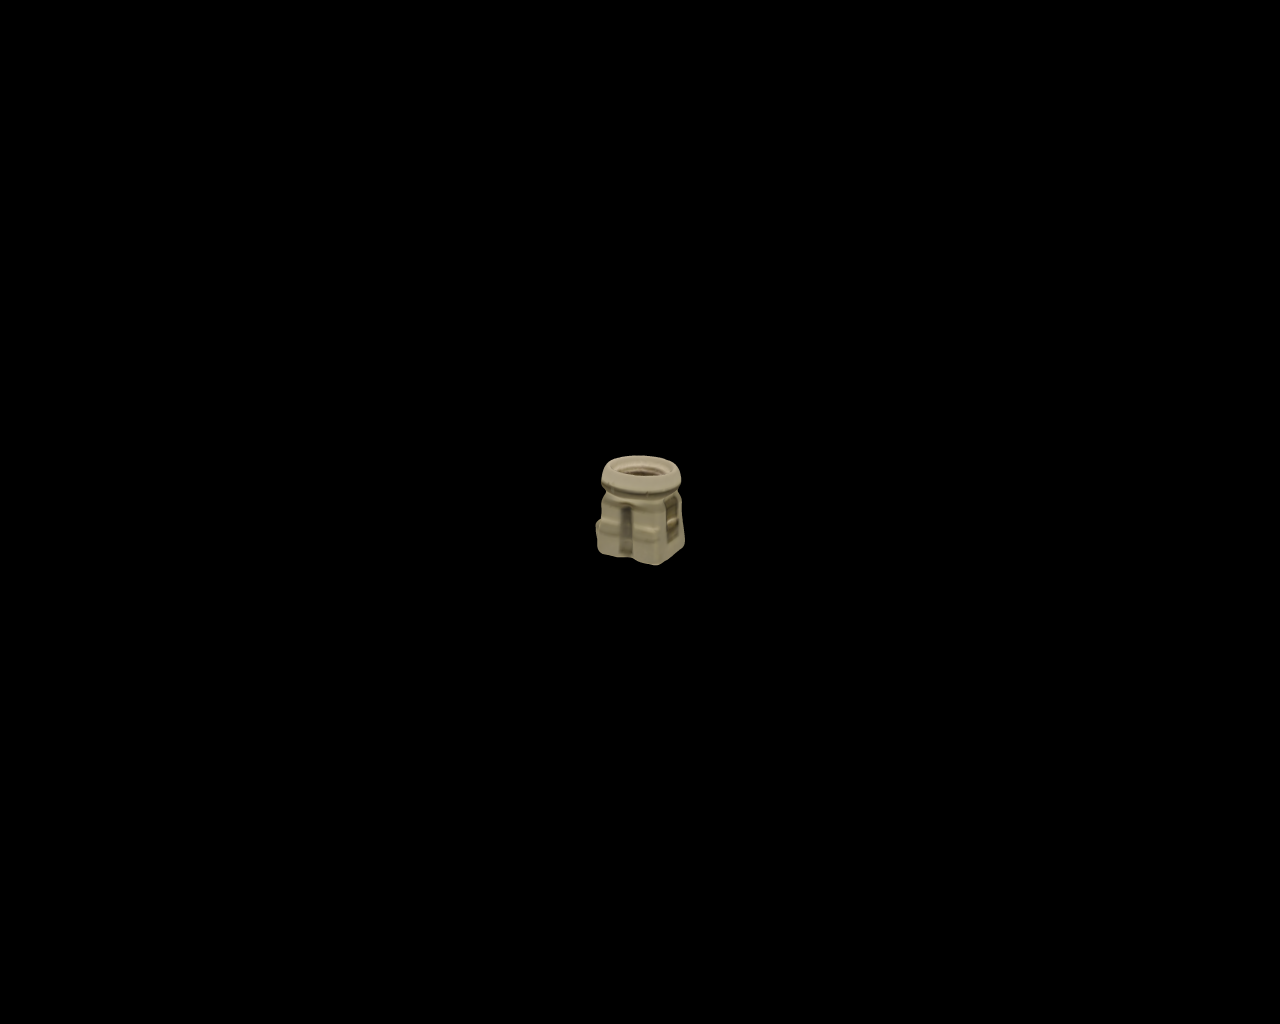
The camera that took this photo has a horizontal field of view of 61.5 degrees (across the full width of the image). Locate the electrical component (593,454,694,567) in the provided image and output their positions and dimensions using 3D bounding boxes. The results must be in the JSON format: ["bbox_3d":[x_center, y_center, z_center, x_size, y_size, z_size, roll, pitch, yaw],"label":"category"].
[{"bbox_3d":[0.001,-0.003,0.650,0.066,0.055,0.048,11,23,27],"label":"electrical component"}]
